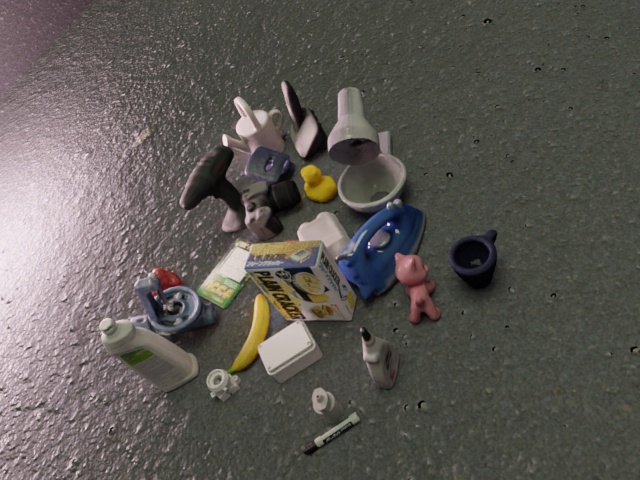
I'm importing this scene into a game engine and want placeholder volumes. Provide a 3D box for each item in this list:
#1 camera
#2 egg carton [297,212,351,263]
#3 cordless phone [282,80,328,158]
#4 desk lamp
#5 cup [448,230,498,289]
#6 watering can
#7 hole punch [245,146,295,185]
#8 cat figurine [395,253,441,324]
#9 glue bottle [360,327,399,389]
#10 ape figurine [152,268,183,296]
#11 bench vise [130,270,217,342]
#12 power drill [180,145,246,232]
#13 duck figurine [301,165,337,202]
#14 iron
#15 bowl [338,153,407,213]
[{"bbox_3d":[-0.122,-0.095,1.440,0.136,0.101,0.143,-20,48,11],"label":"camera"},{"bbox_3d":[0.012,0.005,1.318,0.107,0.070,0.150,-32,47,0],"label":"egg carton"},{"bbox_3d":[-0.054,-0.324,1.529,0.094,0.186,0.147,-31,47,1],"label":"cordless phone"},{"bbox_3d":[0.095,-0.246,1.376,0.117,0.214,0.203,-11,51,18],"label":"desk lamp"},{"bbox_3d":[0.313,0.042,1.125,0.091,0.095,0.118,31,72,39],"label":"cup"},{"bbox_3d":[-0.184,-0.306,1.572,0.100,0.195,0.173,23,67,37],"label":"watering can"},{"bbox_3d":[-0.132,-0.192,1.527,0.100,0.091,0.109,4,56,28],"label":"hole punch"},{"bbox_3d":[0.188,0.085,1.136,0.067,0.118,0.127,-17,49,13],"label":"cat figurine"},{"bbox_3d":[0.103,0.205,1.045,0.037,0.174,0.078,-3,54,24],"label":"glue bottle"},{"bbox_3d":[-0.385,0.103,1.417,0.077,0.092,0.076,-7,52,21],"label":"ape figurine"},{"bbox_3d":[-0.362,0.165,1.270,0.207,0.220,0.121,-35,47,-3],"label":"bench vise"},{"bbox_3d":[-0.254,-0.116,1.447,0.075,0.209,0.229,-3,53,24],"label":"power drill"},{"bbox_3d":[-0.008,-0.149,1.437,0.077,0.086,0.104,-45,49,-12],"label":"duck figurine"},{"bbox_3d":[0.130,-0.006,1.220,0.118,0.142,0.258,28,70,39],"label":"iron"},{"bbox_3d":[0.130,-0.122,1.356,0.167,0.075,0.167,-13,50,16],"label":"bowl"}]
